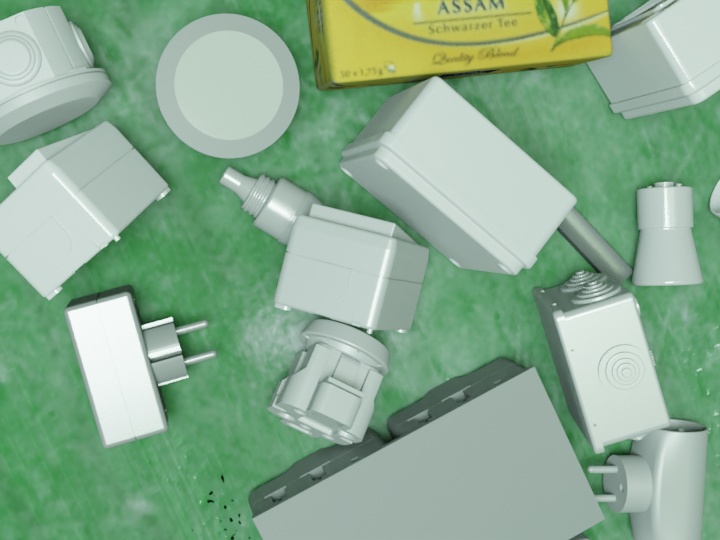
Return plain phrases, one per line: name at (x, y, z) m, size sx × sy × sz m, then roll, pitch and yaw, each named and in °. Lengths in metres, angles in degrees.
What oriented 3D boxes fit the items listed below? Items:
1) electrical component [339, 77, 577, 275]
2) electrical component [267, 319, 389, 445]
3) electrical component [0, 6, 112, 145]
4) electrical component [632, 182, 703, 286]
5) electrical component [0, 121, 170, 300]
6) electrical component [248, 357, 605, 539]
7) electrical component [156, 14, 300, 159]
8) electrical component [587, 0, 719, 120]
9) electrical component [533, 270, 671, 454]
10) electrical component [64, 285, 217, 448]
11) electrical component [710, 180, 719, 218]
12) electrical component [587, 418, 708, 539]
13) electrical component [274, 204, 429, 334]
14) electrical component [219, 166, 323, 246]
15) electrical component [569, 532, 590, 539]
electrical component at (0.053, -0.052, 0.622) m, size 0.109 × 0.109 × 0.056 m, roll 39°, pitch 84°, yaw -11°
electrical component at (-0.016, 0.066, 0.638) m, size 0.058 × 0.078 × 0.057 m, roll 27°, pitch 70°, yaw -11°
electrical component at (-0.182, -0.104, 0.587) m, size 0.080 × 0.080 × 0.051 m, roll -26°, pitch 93°, yaw -8°
electrical component at (0.195, -0.023, 0.687) m, size 0.044 × 0.044 × 0.065 m, roll -2°, pitch 90°, yaw -11°
electrical component at (-0.155, -0.040, 0.593) m, size 0.062 × 0.096 × 0.061 m, roll -37°, pitch 102°, yaw 23°
electrical component at (0.038, 0.143, 0.658) m, size 0.186 × 0.060 × 0.105 m, roll -27°, pitch 99°, yaw -8°
electrical component at (-0.077, -0.104, 0.621) m, size 0.080 × 0.051 × 0.080 m, roll -1°, pitch 95°, yaw -11°
electrical component at (0.204, -0.145, 0.644) m, size 0.109 × 0.109 × 0.056 m, roll -34°, pitch 98°, yaw -7°
electrical component at (0.146, 0.052, 0.654) m, size 0.048 × 0.099 × 0.099 m, roll -18°, pitch 98°, yaw 4°
electrical component at (-0.123, 0.050, 0.626) m, size 0.076 × 0.047 × 0.083 m, roll -15°, pitch 97°, yaw -10°
electrical component at (0.281, -0.051, 0.695) m, size 0.077 × 0.043 × 0.079 m, roll 30°, pitch 101°, yaw -12°
electrical component at (0.184, 0.138, 0.695) m, size 0.079 × 0.043 × 0.077 m, roll 2°, pitch 94°, yaw -11°
electrical component at (0.000, 0.000, 0.627) m, size 0.062 × 0.096 × 0.061 m, roll 15°, pitch 92°, yaw 18°
electrical component at (-0.055, -0.041, 0.639) m, size 0.061 × 0.035 × 0.035 m, roll 31°, pitch 88°, yaw -9°
electrical component at (0.125, 0.203, 0.672) m, size 0.047 × 0.077 × 0.065 m, roll -6°, pitch 96°, yaw -11°
